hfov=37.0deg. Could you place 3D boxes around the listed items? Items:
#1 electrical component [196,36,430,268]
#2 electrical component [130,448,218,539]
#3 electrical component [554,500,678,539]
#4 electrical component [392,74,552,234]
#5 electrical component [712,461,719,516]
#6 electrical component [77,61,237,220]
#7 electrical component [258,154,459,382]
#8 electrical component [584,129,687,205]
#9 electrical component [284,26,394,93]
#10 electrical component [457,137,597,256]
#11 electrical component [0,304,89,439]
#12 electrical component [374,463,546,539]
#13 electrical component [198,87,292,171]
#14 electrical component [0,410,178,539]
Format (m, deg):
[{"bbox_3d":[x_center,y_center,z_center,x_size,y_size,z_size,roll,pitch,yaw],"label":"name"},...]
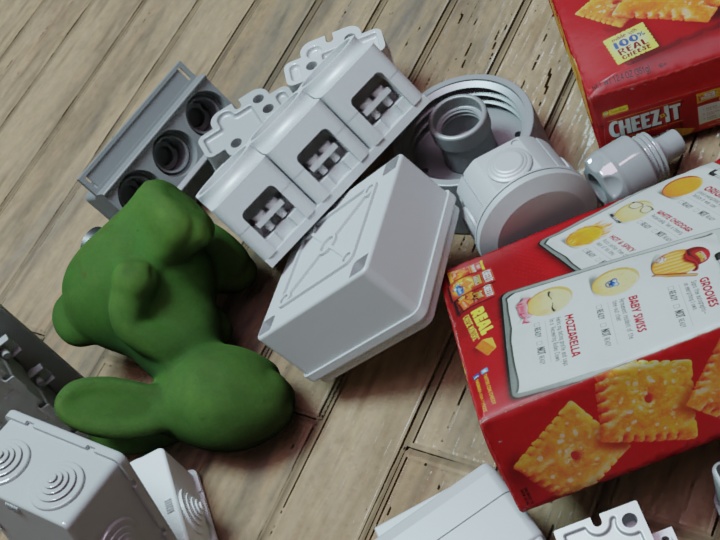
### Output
[{"bbox_3d":[-0.036,-0.082,0.727,0.150,0.062,0.089,-47,14,-3],"label":"electrical component"},{"bbox_3d":[-0.137,0.168,0.653,0.100,0.048,0.099,-28,50,2],"label":"electrical component"},{"bbox_3d":[0.131,0.151,0.548,0.066,0.055,0.048,-23,51,7],"label":"electrical component"},{"bbox_3d":[0.074,-0.086,0.738,0.108,0.060,0.108,-11,53,15],"label":"electrical component"},{"bbox_3d":[0.242,0.130,0.516,0.109,0.056,0.108,-23,51,7],"label":"electrical component"},{"bbox_3d":[-0.153,-0.087,0.827,0.121,0.079,0.063,-54,25,-18],"label":"electrical component"},{"bbox_3d":[0.000,0.000,0.670,0.109,0.056,0.108,-33,28,40],"label":"electrical component"},{"bbox_3d":[0.179,-0.068,0.692,0.062,0.043,0.043,-30,50,-2],"label":"electrical component"},{"bbox_3d":[-0.010,-0.141,0.815,0.078,0.057,0.058,-20,51,9],"label":"electrical component"},{"bbox_3d":[0.104,-0.040,0.681,0.080,0.080,0.051,-29,46,2],"label":"electrical component"},{"bbox_3d":[-0.230,0.084,0.705,0.079,0.121,0.063,-38,54,-6],"label":"electrical component"},{"bbox_3d":[0.049,0.156,0.575,0.096,0.061,0.061,-34,51,-3],"label":"electrical component"},{"bbox_3d":[-0.073,-0.093,0.806,0.078,0.057,0.058,-32,50,-1],"label":"electrical component"},{"bbox_3d":[-0.160,0.132,0.592,0.100,0.099,0.048,14,51,30],"label":"electrical component"}]
